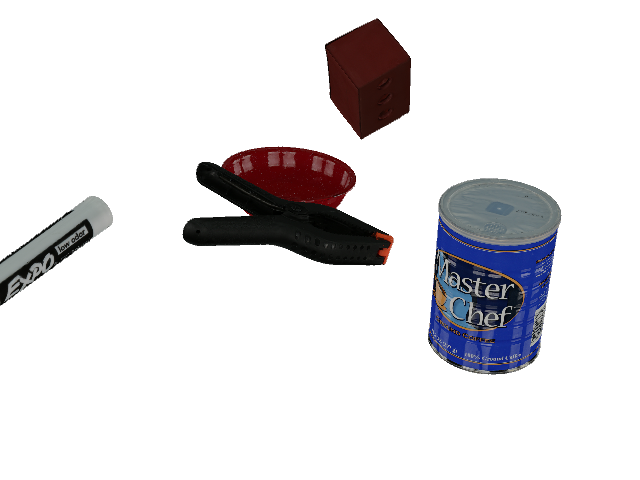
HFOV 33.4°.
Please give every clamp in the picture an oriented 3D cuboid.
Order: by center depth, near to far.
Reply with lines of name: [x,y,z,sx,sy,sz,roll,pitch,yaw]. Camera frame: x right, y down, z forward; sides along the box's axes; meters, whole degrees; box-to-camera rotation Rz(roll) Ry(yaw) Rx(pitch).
clamp: [-0.034,-0.012,1.027,0.210,0.036,0.164,18,24,-2]

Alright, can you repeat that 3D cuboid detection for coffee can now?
coffee can: [0.150,0.031,0.934,0.103,0.140,0.103,1,32,-1]

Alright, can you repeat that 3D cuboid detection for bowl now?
bowl: [-0.040,-0.058,1.277,0.162,0.055,0.162,5,27,-2]

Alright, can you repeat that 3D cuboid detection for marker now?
marker: [-0.150,0.016,0.527,0.020,0.020,0.120,0,32,42]

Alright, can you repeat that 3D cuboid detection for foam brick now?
foam brick: [0.040,-0.134,0.886,0.053,0.051,0.078,-30,-25,-10]
